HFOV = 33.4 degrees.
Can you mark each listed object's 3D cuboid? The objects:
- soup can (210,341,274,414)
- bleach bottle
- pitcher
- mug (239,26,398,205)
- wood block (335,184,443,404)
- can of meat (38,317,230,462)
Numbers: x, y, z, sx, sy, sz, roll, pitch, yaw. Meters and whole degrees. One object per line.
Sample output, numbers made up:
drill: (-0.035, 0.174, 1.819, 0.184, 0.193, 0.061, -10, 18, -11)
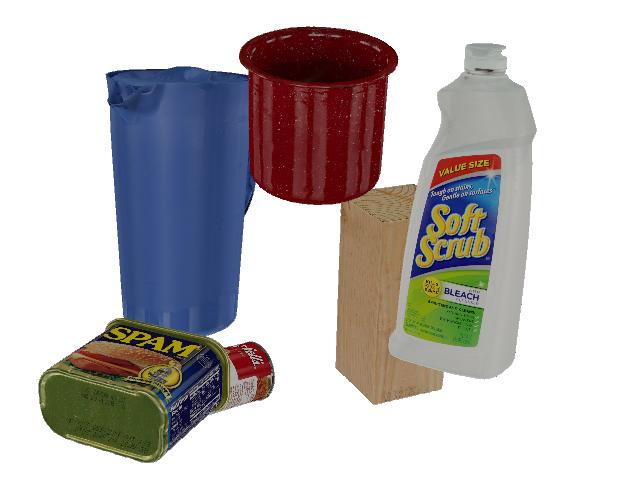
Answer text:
soup can: (-0.111, 0.154, 1.176, 0.102, 0.068, 0.069, -9, 6, -44)
bleach bottle: (0.110, -0.025, 0.821, 0.103, 0.251, 0.067, 12, 21, 30)
pitcher: (-0.123, -0.040, 0.998, 0.149, 0.243, 0.145, -1, 15, -11)
mug: (0.004, -0.080, 0.651, 0.093, 0.081, 0.117, 18, 35, 24)
wood block: (0.077, 0.055, 1.126, 0.090, 0.206, 0.091, -9, 24, -24)
can of meat: (-0.124, 0.099, 0.714, 0.102, 0.057, 0.083, 11, 22, 21)
